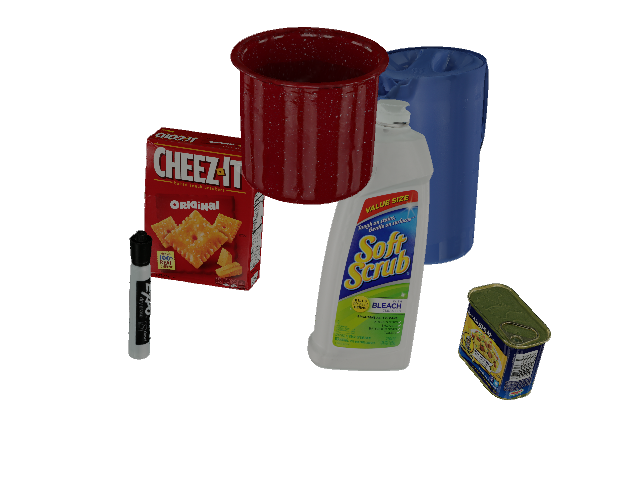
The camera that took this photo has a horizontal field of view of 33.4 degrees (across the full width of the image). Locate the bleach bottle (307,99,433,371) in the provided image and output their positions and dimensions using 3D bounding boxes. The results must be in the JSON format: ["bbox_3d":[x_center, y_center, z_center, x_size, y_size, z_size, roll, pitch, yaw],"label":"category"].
[{"bbox_3d":[0.047,-0.005,0.989,0.102,0.251,0.068,3,19,-5],"label":"bleach bottle"}]

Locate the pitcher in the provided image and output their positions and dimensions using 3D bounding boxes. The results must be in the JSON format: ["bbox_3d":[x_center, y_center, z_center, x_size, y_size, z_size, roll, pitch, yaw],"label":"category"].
[{"bbox_3d":[0.134,-0.104,1.262,0.149,0.243,0.145,-4,25,-1],"label":"pitcher"}]

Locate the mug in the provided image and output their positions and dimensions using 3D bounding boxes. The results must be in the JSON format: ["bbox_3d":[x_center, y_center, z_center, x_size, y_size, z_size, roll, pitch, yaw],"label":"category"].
[{"bbox_3d":[-0.001,-0.080,0.653,0.093,0.081,0.117,18,35,25],"label":"mug"}]

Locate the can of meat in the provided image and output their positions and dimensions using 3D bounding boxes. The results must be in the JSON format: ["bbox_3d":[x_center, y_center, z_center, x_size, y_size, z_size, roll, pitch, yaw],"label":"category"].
[{"bbox_3d":[0.197,0.111,1.161,0.057,0.084,0.102,-11,39,-24],"label":"can of meat"}]

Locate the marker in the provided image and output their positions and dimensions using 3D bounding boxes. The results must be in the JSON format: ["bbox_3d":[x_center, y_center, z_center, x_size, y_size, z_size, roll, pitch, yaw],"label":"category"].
[{"bbox_3d":[-0.155,0.047,0.914,0.020,0.121,0.020,5,27,-3],"label":"marker"}]

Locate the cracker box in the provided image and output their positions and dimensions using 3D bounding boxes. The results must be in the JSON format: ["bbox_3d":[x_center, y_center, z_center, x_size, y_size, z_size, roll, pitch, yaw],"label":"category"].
[{"bbox_3d":[-0.168,-0.043,1.542,0.164,0.214,0.072,9,22,10],"label":"cracker box"}]
